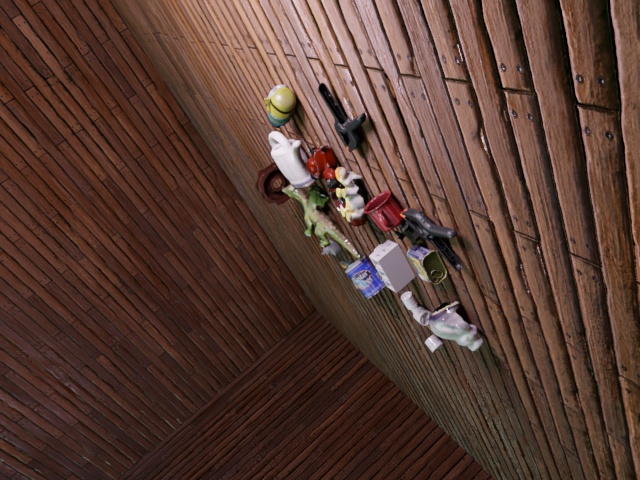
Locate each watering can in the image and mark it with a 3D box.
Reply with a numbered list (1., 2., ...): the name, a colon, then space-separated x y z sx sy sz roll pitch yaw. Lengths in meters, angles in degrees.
1. watering can: -0.088 -0.275 1.783 0.221 0.104 0.351 55 172 -24

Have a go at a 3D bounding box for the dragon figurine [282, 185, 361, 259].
1. dragon figurine: 0.006 -0.102 2.022 0.415 0.124 0.237 33 151 32

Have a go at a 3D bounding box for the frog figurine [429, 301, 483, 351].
1. frog figurine: 0.409 0.274 1.564 0.160 0.124 0.135 61 149 6
